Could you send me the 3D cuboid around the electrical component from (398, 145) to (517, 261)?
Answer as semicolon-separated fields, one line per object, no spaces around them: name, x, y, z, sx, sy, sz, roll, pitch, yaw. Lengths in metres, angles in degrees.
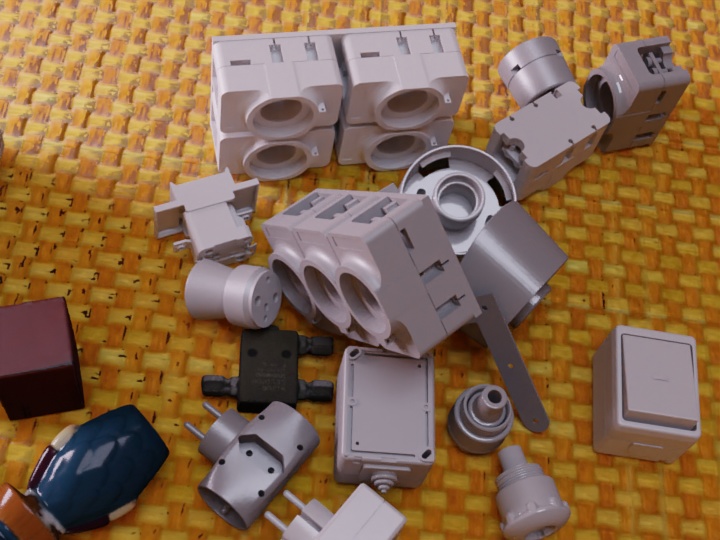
electrical component;0.074;-0.048;0.842;0.099;0.064;0.099;1;73;-2

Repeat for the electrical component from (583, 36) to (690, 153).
electrical component;0.223;-0.144;0.891;0.056;0.089;0.050;-12;63;-15

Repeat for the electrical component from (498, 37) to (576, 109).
electrical component;0.152;-0.162;0.912;0.055;0.055;0.047;-17;68;-18

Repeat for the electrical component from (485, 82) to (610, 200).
electrical component;0.149;-0.103;0.876;0.089;0.055;0.050;-31;69;-23

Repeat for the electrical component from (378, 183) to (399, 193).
electrical component;0.017;-0.023;0.803;0.042;0.081;0.063;-30;91;-23

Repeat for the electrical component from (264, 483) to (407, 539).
electrical component;-0.027;0.174;0.694;0.076;0.047;0.083;37;62;13

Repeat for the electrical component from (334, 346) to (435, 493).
electrical component;0.015;0.108;0.731;0.062;0.061;0.096;5;60;-6

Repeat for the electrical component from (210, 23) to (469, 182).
electrical component;-0.019;-0.128;0.835;0.186;0.105;0.060;-6;62;-12

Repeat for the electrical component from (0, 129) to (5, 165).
electrical component;-0.328;-0.062;0.758;0.062;0.089;0.150;32;61;10

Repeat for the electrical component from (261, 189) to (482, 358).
electrical component;0.000;0.000;0.728;0.062;0.150;0.089;-35;111;-22

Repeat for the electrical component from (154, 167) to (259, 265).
electrical component;-0.111;-0.035;0.805;0.081;0.042;0.063;-18;68;-18

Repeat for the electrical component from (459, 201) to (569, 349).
electrical component;0.103;0.006;0.782;0.064;0.099;0.099;42;63;8

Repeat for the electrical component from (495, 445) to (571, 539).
electrical component;0.112;0.150;0.732;0.048;0.048;0.062;-9;56;-14

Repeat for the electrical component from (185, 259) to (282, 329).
electrical component;-0.090;0.017;0.765;0.055;0.045;0.045;8;56;26

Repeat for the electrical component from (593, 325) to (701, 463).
electrical component;0.207;0.082;0.776;0.062;0.061;0.096;9;59;-3

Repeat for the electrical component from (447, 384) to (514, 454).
electrical component;0.086;0.100;0.746;0.043;0.062;0.043;4;60;-7

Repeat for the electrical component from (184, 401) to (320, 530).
electrical component;-0.081;0.119;0.719;0.079;0.043;0.077;36;62;12
